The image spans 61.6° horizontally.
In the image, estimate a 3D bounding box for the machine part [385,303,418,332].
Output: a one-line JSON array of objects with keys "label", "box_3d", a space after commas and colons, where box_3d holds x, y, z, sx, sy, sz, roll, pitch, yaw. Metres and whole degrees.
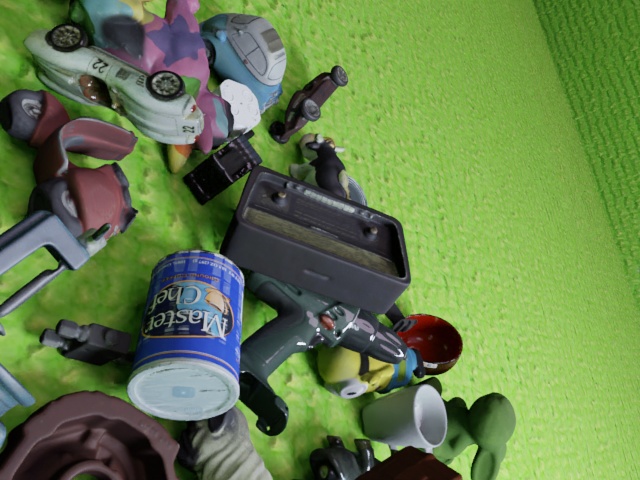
[{"label": "machine part", "box_3d": [0.101, 0.090, 0.874, 0.139, 0.039, 0.084, 53, 26, 22]}]

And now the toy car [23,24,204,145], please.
[{"label": "toy car", "box_3d": [-0.217, -0.163, 0.577, 0.202, 0.073, 0.056, 26, 65, 3]}]

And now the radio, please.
[{"label": "radio", "box_3d": [-0.001, -0.002, 0.688, 0.229, 0.073, 0.131, 22, 39, -13]}]

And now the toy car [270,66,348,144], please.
[{"label": "toy car", "box_3d": [-0.019, -0.228, 0.890, 0.053, 0.089, 0.202, 52, 41, -18]}]

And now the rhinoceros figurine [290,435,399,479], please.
[{"label": "rhinoceros figurine", "box_3d": [0.035, 0.306, 0.678, 0.190, 0.073, 0.112, 25, 65, -44]}]

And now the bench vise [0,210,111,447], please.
[{"label": "bench vise", "box_3d": [-0.276, 0.050, 0.401, 0.240, 0.129, 0.223, -45, 114, -32]}]

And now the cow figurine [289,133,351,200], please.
[{"label": "cow figurine", "box_3d": [0.005, -0.110, 0.846, 0.068, 0.098, 0.167, 16, 59, -37]}]

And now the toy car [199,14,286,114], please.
[{"label": "toy car", "box_3d": [-0.106, -0.277, 0.807, 0.161, 0.103, 0.109, 55, 40, -9]}]

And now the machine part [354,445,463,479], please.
[{"label": "machine part", "box_3d": [0.086, 0.360, 0.617, 0.201, 0.087, 0.201, -4, 109, -49]}]

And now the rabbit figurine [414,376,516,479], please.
[{"label": "rabbit figurine", "box_3d": [0.218, 0.291, 0.811, 0.121, 0.170, 0.159, -28, 91, -51]}]

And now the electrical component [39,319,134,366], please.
[{"label": "electrical component", "box_3d": [-0.211, 0.099, 0.510, 0.094, 0.063, 0.021, 30, 49, -37]}]

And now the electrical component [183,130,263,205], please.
[{"label": "electrical component", "box_3d": [-0.119, -0.103, 0.720, 0.047, 0.075, 0.119, 55, 36, -10]}]

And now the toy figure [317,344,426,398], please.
[{"label": "toy figure", "box_3d": [0.073, 0.179, 0.781, 0.180, 0.082, 0.089, 3, 48, -41]}]

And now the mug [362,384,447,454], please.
[{"label": "mug", "box_3d": [0.117, 0.264, 0.761, 0.081, 0.107, 0.109, 3, 72, -47]}]

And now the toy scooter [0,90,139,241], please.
[{"label": "toy scooter", "box_3d": [-0.242, -0.073, 0.564, 0.135, 0.075, 0.184, -8, 72, -52]}]

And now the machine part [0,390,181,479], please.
[{"label": "machine part", "box_3d": [-0.203, 0.222, 0.458, 0.179, 0.056, 0.179, 25, 52, -36]}]

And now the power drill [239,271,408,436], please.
[{"label": "power drill", "box_3d": [-0.018, 0.131, 0.655, 0.232, 0.086, 0.207, 38, 52, 5]}]

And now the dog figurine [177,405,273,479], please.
[{"label": "dog figurine", "box_3d": [-0.071, 0.274, 0.560, 0.172, 0.121, 0.191, 70, 4, -50]}]

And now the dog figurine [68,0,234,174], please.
[{"label": "dog figurine", "box_3d": [-0.197, -0.196, 0.657, 0.191, 0.108, 0.219, -2, 74, -50]}]
